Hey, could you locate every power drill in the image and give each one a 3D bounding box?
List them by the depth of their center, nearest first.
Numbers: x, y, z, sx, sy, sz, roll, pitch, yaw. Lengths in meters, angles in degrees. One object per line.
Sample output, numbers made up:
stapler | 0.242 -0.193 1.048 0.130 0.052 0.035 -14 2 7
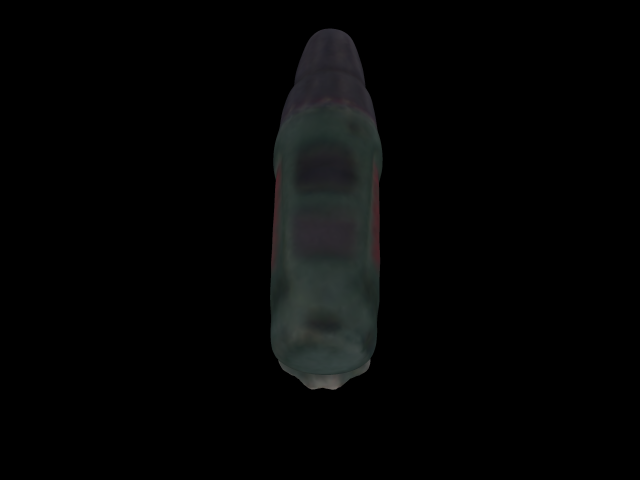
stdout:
power drill | 0.004 0.001 0.400 0.075 0.208 0.229 0 51 0
